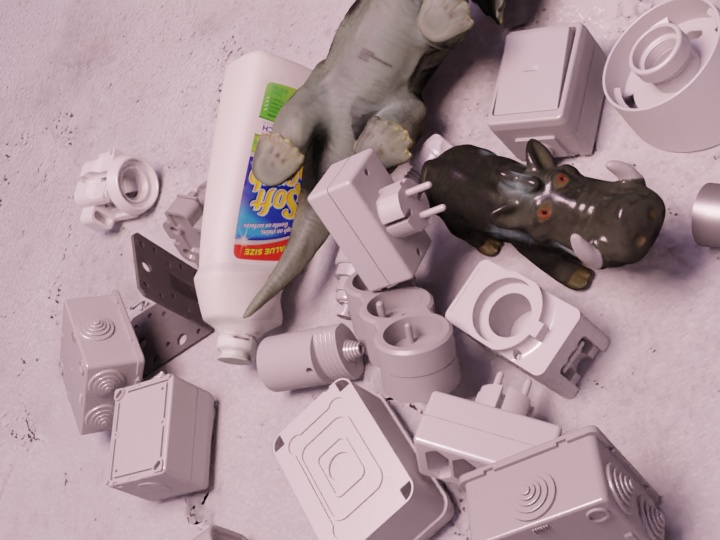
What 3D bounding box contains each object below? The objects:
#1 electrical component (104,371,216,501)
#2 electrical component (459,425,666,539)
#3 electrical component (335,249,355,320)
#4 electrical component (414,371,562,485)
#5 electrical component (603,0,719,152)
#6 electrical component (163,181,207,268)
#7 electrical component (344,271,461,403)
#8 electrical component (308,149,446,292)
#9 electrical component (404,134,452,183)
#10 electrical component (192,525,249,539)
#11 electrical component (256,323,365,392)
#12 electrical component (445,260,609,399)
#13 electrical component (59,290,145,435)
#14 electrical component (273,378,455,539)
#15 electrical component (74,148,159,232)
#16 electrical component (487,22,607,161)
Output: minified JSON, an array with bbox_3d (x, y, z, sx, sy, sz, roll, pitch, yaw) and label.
[{"bbox_3d":[-0.154,0.128,0.850,0.062,0.061,0.096,-18,56,29],"label":"electrical component"},{"bbox_3d":[0.117,0.143,0.611,0.100,0.099,0.048,-27,40,23],"label":"electrical component"},{"bbox_3d":[0.000,0.000,0.817,0.040,0.040,0.078,5,69,39],"label":"electrical component"},{"bbox_3d":[0.087,0.097,0.677,0.083,0.047,0.075,14,57,19],"label":"electrical component"},{"bbox_3d":[0.217,-0.133,0.726,0.099,0.064,0.099,-32,41,34],"label":"electrical component"},{"bbox_3d":[-0.126,-0.041,0.917,0.058,0.078,0.057,11,53,35],"label":"electrical component"},{"bbox_3d":[0.031,0.055,0.747,0.052,0.073,0.138,-16,26,-8],"label":"electrical component"},{"bbox_3d":[0.022,-0.039,0.729,0.076,0.083,0.047,-19,25,35],"label":"electrical component"},{"bbox_3d":[0.050,-0.072,0.824,0.061,0.035,0.035,-49,47,8],"label":"electrical component"},{"bbox_3d":[-0.101,0.237,0.754,0.059,0.054,0.095,-39,48,14],"label":"electrical component"},{"bbox_3d":[-0.032,0.065,0.804,0.081,0.043,0.043,-13,59,32],"label":"electrical component"},{"bbox_3d":[0.107,0.037,0.705,0.089,0.056,0.050,32,87,43],"label":"electrical component"},{"bbox_3d":[-0.220,0.079,0.907,0.099,0.048,0.099,58,144,41],"label":"electrical component"},{"bbox_3d":[0.002,0.140,0.727,0.078,0.057,0.113,-44,47,10],"label":"electrical component"},{"bbox_3d":[-0.230,-0.079,1.026,0.057,0.058,0.078,-8,62,38],"label":"electrical component"},{"bbox_3d":[0.133,-0.123,0.770,0.062,0.061,0.096,0,66,37],"label":"electrical component"}]
